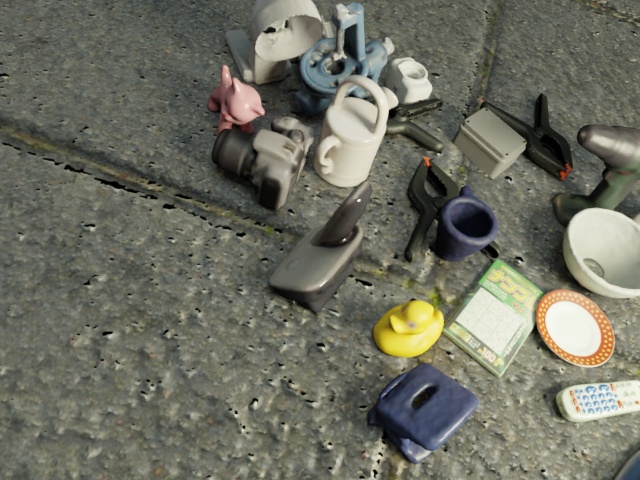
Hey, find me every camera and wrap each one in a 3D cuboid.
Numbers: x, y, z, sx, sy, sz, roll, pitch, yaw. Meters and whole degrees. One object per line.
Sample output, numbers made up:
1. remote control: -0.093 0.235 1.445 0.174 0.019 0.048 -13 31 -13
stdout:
1. camera: -0.092 -0.144 0.913 0.137 0.101 0.143 22 55 1

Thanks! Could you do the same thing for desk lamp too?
1. desk lamp: -0.089 -0.376 0.997 0.118 0.213 0.203 -15 62 -22

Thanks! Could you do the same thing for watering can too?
1. watering can: 0.057 -0.187 0.921 0.101 0.194 0.173 23 55 2

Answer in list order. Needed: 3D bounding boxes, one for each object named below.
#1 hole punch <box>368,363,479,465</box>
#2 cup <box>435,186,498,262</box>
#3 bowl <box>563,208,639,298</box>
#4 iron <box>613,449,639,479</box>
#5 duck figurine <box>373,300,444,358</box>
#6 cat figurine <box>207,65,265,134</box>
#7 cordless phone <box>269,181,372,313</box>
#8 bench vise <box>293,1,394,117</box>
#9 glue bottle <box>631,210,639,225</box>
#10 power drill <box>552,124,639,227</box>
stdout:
1. hole punch: 0.131 0.217 0.738 0.109 0.091 0.101 -34 70 -30
2. cup: 0.221 -0.019 0.912 0.092 0.095 0.118 10 56 -7
3. bowl: 0.470 0.033 0.952 0.167 0.074 0.167 7 56 -10
4. iron: 0.491 0.307 0.736 0.259 0.141 0.118 -15 62 -22
5. duck figurine: 0.133 0.115 0.808 0.105 0.086 0.077 -12 61 -20
6. cat figurine: -0.139 -0.233 0.950 0.067 0.117 0.127 -15 62 -22
7. cordless phone: 0.007 0.003 0.790 0.094 0.185 0.148 31 56 8
8. bench vise: 0.047 -0.336 1.000 0.121 0.219 0.208 33 56 9
9. glue bottle: 0.608 -0.075 0.996 0.078 0.173 0.037 -30 68 -28
10. power drill: 0.489 -0.106 0.966 0.230 0.208 0.075 2 57 -12
